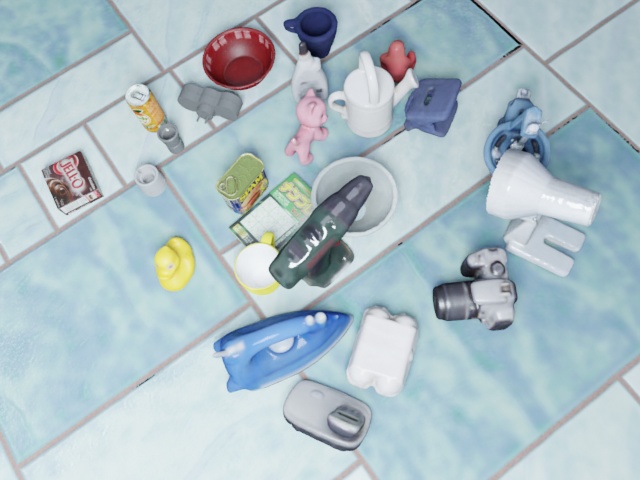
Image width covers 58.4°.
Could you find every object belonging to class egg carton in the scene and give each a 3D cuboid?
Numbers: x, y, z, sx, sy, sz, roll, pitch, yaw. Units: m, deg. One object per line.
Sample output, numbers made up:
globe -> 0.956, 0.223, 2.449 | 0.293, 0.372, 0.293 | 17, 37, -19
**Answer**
egg carton -> 0.113, 0.197, 1.015 | 0.107, 0.069, 0.150 | 15, 71, 10

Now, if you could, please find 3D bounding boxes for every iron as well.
iron -> -0.063, 0.169, 1.000 | 0.258, 0.141, 0.118 | -23, 69, -4

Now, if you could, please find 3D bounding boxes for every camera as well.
camera -> 0.272, 0.089, 1.026 | 0.136, 0.101, 0.143 | -6, 69, 2

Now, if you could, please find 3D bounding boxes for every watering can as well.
watering can -> 0.104, -0.298, 1.133 | 0.173, 0.194, 0.100 | -32, 70, -7

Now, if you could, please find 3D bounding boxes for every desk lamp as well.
desk lamp -> 0.389, -0.052, 1.010 | 0.203, 0.214, 0.118 | 27, 74, 14

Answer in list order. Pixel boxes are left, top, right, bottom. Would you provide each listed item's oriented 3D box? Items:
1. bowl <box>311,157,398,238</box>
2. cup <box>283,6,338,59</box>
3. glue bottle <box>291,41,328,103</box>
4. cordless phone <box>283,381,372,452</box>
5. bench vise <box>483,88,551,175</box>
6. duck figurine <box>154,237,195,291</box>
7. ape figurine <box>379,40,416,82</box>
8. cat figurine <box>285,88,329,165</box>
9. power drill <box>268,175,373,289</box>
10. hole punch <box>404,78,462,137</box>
bowl -> 0.068, -0.074, 1.116 | 0.167, 0.075, 0.167 | -1, 70, 4
cup -> -0.018, -0.443, 1.249 | 0.117, 0.095, 0.092 | 6, 70, 7
glue bottle -> -0.026, -0.346, 1.172 | 0.078, 0.173, 0.037 | -8, 69, 2
cordless phone -> 0.009, 0.281, 0.930 | 0.147, 0.185, 0.094 | 18, 72, 11
bench vise -> 0.362, -0.204, 1.065 | 0.121, 0.220, 0.207 | -6, 69, 2
duck figurine -> -0.286, 0.038, 1.095 | 0.077, 0.086, 0.104 | 3, 70, 6
ape figurine -> 0.165, -0.387, 1.216 | 0.077, 0.092, 0.076 | 13, 71, 9
cat figurine -> -0.026, -0.236, 1.160 | 0.067, 0.118, 0.128 | 25, 73, 13
power drill -> 0.009, 0.004, 1.020 | 0.075, 0.208, 0.230 | 41, 77, 17
hole punch -> 0.228, -0.278, 1.171 | 0.101, 0.091, 0.109 | 19, 72, 11
